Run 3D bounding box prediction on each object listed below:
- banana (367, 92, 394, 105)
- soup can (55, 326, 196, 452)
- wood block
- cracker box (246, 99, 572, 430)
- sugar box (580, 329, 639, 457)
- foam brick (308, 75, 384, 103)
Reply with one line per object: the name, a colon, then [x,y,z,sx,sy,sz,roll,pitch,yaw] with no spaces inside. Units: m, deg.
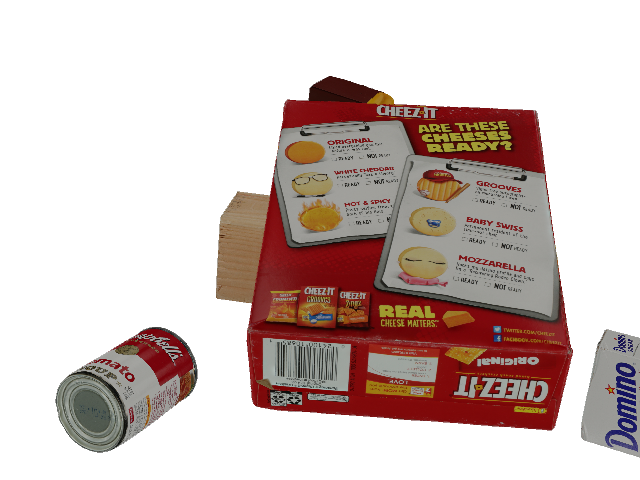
banana: [0.007,-0.033,0.867,0.037,0.197,0.070,34,-26,-14]
soup can: [-0.154,0.118,0.853,0.069,0.068,0.102,0,16,27]
wood block: [0.005,0.017,1.086,0.206,0.091,0.090,8,22,5]
cracker box: [0.050,0.006,0.625,0.164,0.072,0.213,3,40,2]
sugar box: [0.307,0.142,0.867,0.176,0.093,0.048,13,25,20]
foam brick: [0.029,-0.155,1.259,0.078,0.053,0.051,20,32,23]
